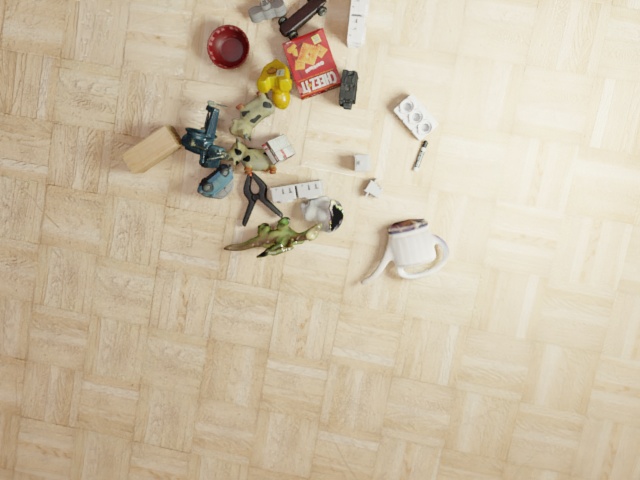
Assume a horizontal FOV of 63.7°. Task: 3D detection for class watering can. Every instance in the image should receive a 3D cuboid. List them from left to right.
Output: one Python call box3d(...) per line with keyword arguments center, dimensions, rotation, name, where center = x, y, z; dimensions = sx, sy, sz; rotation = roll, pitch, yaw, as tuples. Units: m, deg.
box3d(center=(0.303, 0.043, 1.923), dimensions=(0.347, 0.104, 0.223), rotation=(-13, 94, 5), name="watering can")

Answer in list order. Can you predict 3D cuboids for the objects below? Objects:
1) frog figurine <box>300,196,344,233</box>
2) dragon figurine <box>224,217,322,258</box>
box3d(center=(0.006, -0.098, 1.952), dimensions=(0.159, 0.124, 0.135), rotation=(7, 114, 41), name="frog figurine")
box3d(center=(-0.182, 0.009, 1.899), dimensions=(0.410, 0.245, 0.121), rotation=(-18, 101, 5), name="dragon figurine")
